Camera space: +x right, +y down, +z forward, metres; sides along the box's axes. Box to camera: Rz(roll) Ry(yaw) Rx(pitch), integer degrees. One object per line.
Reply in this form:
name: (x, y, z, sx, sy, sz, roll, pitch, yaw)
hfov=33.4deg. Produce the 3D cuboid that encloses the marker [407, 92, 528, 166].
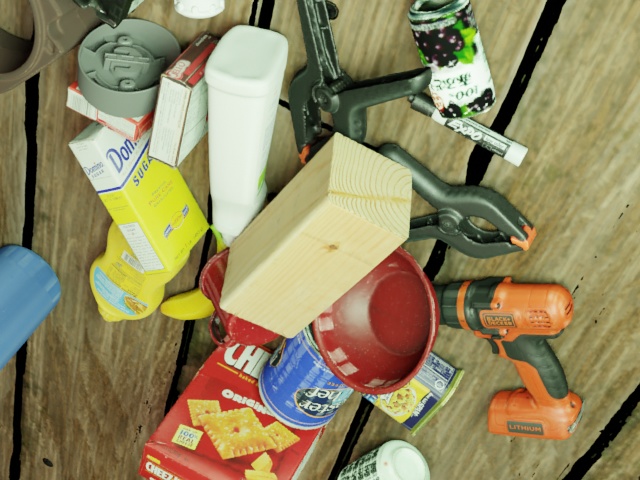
marker: (0.136, -0.105, 0.994, 0.121, 0.020, 0.020, 29, 135, 6)

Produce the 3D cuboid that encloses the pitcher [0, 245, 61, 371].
pitcher: (-0.450, 0.107, 1.360, 0.145, 0.242, 0.149, 9, 129, 25)

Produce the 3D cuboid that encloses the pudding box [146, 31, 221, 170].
pudding box: (-0.132, -0.140, 1.075, 0.039, 0.090, 0.114, 26, 135, 8)

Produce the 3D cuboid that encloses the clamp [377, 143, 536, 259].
clamp: (0.126, -0.034, 1.047, 0.172, 0.039, 0.120, 9, 134, 23)

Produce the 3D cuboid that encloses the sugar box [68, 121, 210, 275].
sugar box: (-0.196, -0.059, 1.178, 0.048, 0.093, 0.176, -6, 123, 33)

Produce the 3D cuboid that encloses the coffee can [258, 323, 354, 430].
coffee can: (0.001, 0.139, 1.217, 0.103, 0.102, 0.140, 34, 135, 1)

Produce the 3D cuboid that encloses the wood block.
wood block: (-0.007, 0.002, 1.050, 0.090, 0.090, 0.206, 25, 137, -21)

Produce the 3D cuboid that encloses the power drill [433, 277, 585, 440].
power drill: (0.190, 0.123, 1.124, 0.185, 0.057, 0.187, 0, 126, 36)

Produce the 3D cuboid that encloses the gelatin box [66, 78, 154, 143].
gelatin box: (-0.210, -0.149, 1.126, 0.089, 0.073, 0.030, 28, 136, 6)

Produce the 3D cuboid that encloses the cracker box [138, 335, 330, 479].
cracker box: (-0.088, 0.223, 1.261, 0.164, 0.213, 0.072, 27, 133, 8)

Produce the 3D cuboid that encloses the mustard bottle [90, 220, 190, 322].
mustard bottle: (-0.233, 0.045, 1.310, 0.096, 0.058, 0.192, 37, 135, 0)

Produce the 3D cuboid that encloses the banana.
banana: (-0.131, 0.052, 1.274, 0.069, 0.037, 0.198, 47, 136, 8)

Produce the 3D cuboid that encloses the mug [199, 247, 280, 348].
mug: (-0.085, 0.072, 1.192, 0.093, 0.081, 0.117, 22, 117, -42)

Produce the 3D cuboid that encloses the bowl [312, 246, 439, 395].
bowl: (0.068, 0.077, 1.104, 0.162, 0.055, 0.162, 0, 90, 42)

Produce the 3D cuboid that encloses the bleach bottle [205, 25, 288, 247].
bleach bottle: (-0.081, -0.085, 1.080, 0.068, 0.102, 0.251, 14, 133, 6)

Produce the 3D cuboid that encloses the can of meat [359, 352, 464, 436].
can of meat: (0.100, 0.162, 1.211, 0.084, 0.057, 0.102, 35, 135, 3)

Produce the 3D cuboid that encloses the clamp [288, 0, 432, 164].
clamp: (0.022, -0.137, 1.000, 0.165, 0.036, 0.210, 42, 145, 21)
